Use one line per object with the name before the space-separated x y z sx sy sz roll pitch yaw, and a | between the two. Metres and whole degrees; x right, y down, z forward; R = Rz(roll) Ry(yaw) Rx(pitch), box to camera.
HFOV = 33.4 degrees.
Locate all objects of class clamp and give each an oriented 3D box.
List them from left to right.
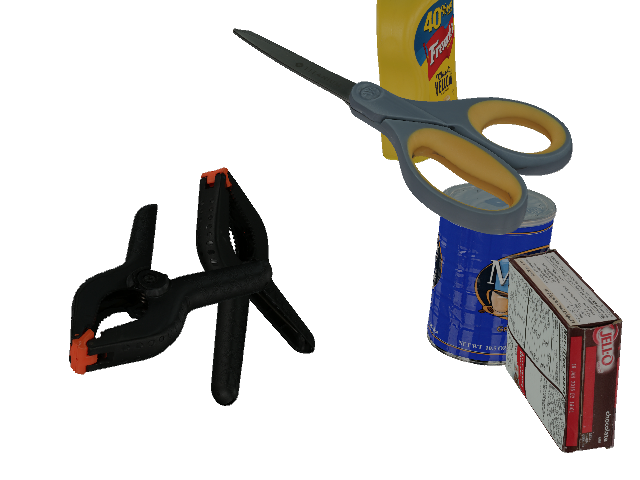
clamp | -0.130 0.032 0.777 0.120 0.039 0.171 28 38 27
clamp | -0.068 0.036 1.005 0.036 0.210 0.164 -12 0 29

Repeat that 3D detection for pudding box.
pudding box | 0.154 0.068 0.688 0.039 0.090 0.113 -6 23 -10

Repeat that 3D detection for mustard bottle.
mustard bottle | 0.083 -0.170 0.912 0.058 0.192 0.096 13 34 30

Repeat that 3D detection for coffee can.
coffee can | 0.155 0.029 0.979 0.103 0.140 0.103 3 21 -1

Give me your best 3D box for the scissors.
scissors | 0.045 -0.073 0.546 0.096 0.016 0.202 -24 50 -23
